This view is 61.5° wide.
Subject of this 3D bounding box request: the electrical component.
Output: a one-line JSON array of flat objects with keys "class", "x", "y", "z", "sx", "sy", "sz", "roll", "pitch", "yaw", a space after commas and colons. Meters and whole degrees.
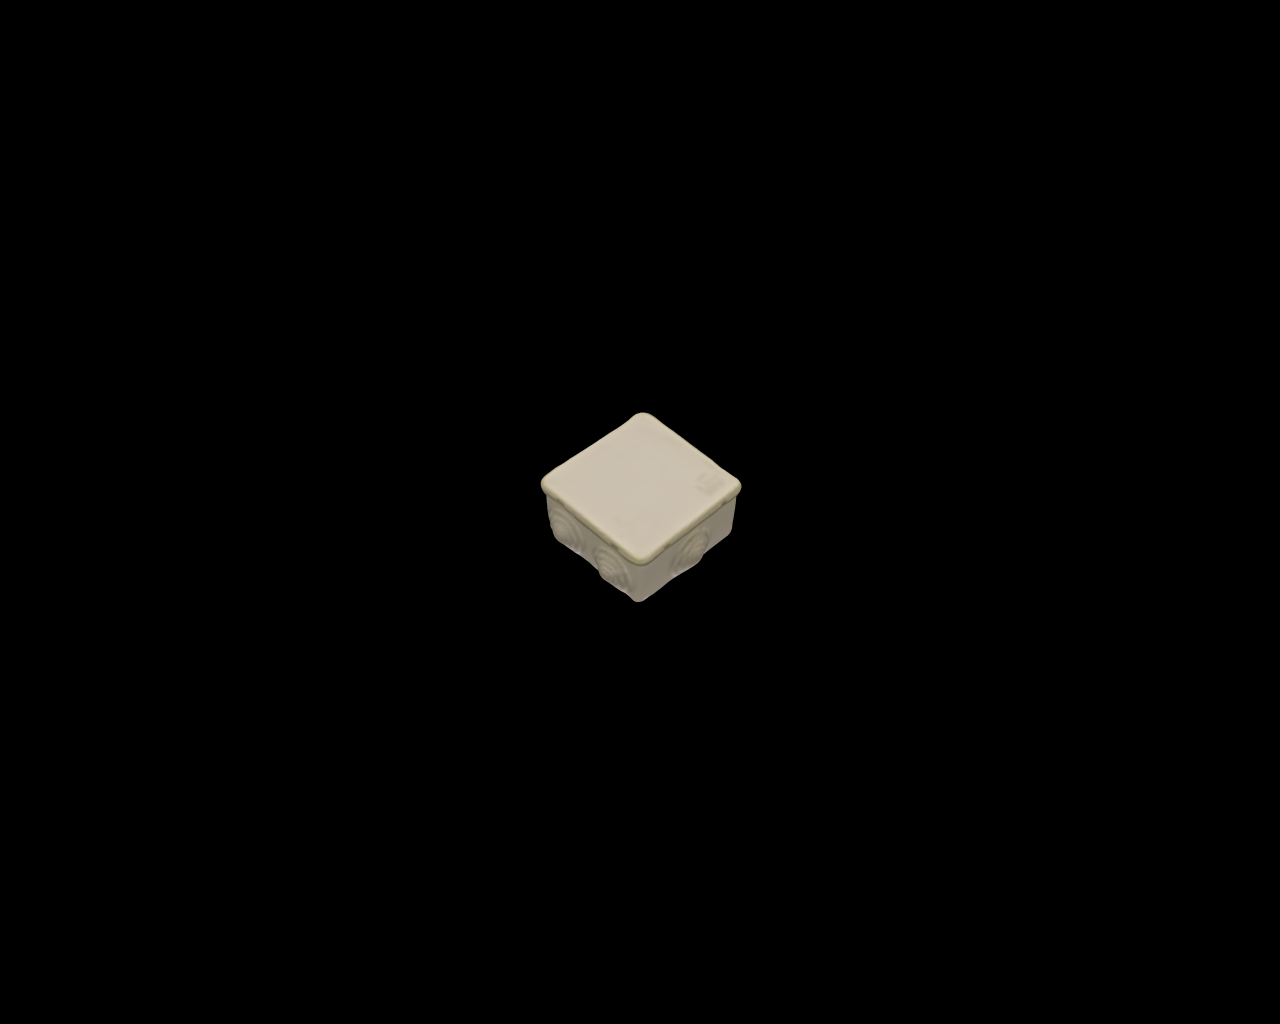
[{"class": "electrical component", "x": 0.001, "y": -0.003, "z": 0.650, "sx": 0.100, "sy": 0.048, "sz": 0.100, "roll": -36, "pitch": 58, "yaw": -27}]
